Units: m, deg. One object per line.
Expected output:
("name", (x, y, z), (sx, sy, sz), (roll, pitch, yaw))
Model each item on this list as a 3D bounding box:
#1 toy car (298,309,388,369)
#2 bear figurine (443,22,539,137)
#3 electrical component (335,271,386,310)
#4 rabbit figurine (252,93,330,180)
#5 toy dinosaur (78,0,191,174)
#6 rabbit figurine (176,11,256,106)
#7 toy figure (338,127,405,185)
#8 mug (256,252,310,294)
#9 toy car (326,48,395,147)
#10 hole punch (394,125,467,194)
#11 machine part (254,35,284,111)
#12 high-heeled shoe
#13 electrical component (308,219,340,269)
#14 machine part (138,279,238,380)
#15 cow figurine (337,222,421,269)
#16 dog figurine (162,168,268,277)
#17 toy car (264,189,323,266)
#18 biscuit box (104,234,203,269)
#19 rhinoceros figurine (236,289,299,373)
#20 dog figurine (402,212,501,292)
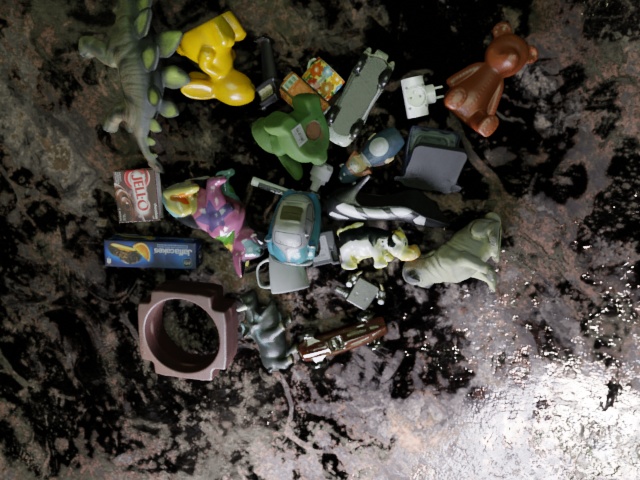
("toy car", (0.049, 0.220, 1.185), (0.202, 0.053, 0.089), (-18, 97, 8))
("bear figurine", (0.332, -0.310, 1.027), (0.120, 0.132, 0.196), (39, 107, -13))
("electrical component", (0.093, 0.109, 1.163), (0.102, 0.045, 0.078), (36, 99, -4))
("rabbit figurine", (-0.059, -0.207, 1.069), (0.121, 0.170, 0.159), (-52, 127, -20))
("toy dinosaur", (-0.350, -0.355, 1.025), (0.199, 0.105, 0.470), (1, 111, 29))
("rabbit figurine", (-0.201, -0.336, 1.057), (0.162, 0.122, 0.173), (-28, 118, 11))
("toy figure", (0.099, -0.170, 1.102), (0.154, 0.057, 0.064), (-37, 54, 9))
("mug", (-0.083, 0.057, 1.150), (0.110, 0.081, 0.107), (-8, 89, 12))
("toy car", (0.076, -0.285, 1.079), (0.073, 0.056, 0.201), (29, 99, -4))
("hole punch", (0.226, -0.164, 1.087), (0.142, 0.092, 0.115), (7, 135, -7))
("machine part", (-0.103, -0.332, 1.058), (0.039, 0.084, 0.138), (-3, 83, -27))
("high-heeled shoe", (0.138, -0.049, 1.125), (0.248, 0.086, 0.145), (28, 130, -16))
("electrical component", (-0.002, -0.003, 1.144), (0.075, 0.048, 0.119), (-9, 102, 4))
("machine part", (-0.283, 0.192, 1.167), (0.201, 0.087, 0.201), (4, 107, 10))
("cow figurine", (0.121, 0.006, 1.114), (0.167, 0.068, 0.098), (-7, 101, 18))
("dog figurine", (-0.211, -0.028, 1.122), (0.192, 0.108, 0.219), (-15, 103, 5))
("toy car", (-0.049, -0.032, 1.076), (0.109, 0.103, 0.161), (10, 79, 7))
("biscuit box", (-0.357, 0.026, 1.161), (0.203, 0.059, 0.062), (2, 101, 2))
("rhinoceros figurine", (-0.117, 0.197, 1.183), (0.112, 0.073, 0.190), (-16, 102, 17))
("dog figurine", (0.274, 0.019, 1.120), (0.191, 0.121, 0.172), (6, 60, 23))
